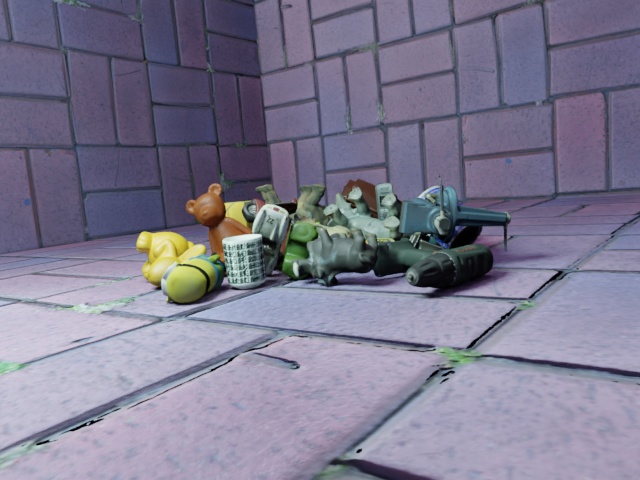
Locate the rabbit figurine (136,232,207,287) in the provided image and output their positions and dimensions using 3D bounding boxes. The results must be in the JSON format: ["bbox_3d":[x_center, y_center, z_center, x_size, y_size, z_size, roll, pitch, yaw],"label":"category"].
[{"bbox_3d":[-0.346,0.060,1.245,0.162,0.121,0.173,3,19,-10],"label":"rabbit figurine"}]

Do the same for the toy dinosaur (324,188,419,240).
[{"bbox_3d":[0.148,-0.021,1.358,0.405,0.192,0.131,24,66,41],"label":"toy dinosaur"}]

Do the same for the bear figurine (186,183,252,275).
[{"bbox_3d":[-0.241,-0.029,1.294,0.120,0.195,0.132,-30,11,6],"label":"bear figurine"}]

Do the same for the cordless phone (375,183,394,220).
[{"bbox_3d":[0.222,-0.070,1.486,0.147,0.184,0.089,-6,2,-1],"label":"cordless phone"}]

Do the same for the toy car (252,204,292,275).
[{"bbox_3d":[-0.117,0.005,1.169,0.073,0.201,0.056,21,42,-2],"label":"toy car"}]

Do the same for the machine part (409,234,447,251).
[{"bbox_3d":[0.228,0.028,1.142,0.039,0.084,0.139,42,-10,-32],"label":"machine part"}]

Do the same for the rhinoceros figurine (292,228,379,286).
[{"bbox_3d":[0.029,0.035,1.045,0.190,0.112,0.073,-8,-13,37],"label":"rhinoceros figurine"}]

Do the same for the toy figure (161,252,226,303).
[{"bbox_3d":[-0.239,0.071,1.059,0.089,0.082,0.180,-5,3,20],"label":"toy figure"}]

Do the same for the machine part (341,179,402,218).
[{"bbox_3d":[0.163,-0.089,1.650,0.202,0.087,0.200,24,-15,17],"label":"machine part"}]

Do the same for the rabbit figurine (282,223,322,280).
[{"bbox_3d":[0.007,0.035,1.191,0.170,0.121,0.159,12,-1,-5],"label":"rabbit figurine"}]

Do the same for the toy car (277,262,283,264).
[{"bbox_3d":[-0.121,0.035,1.378,0.089,0.053,0.202,2,17,-4],"label":"toy car"}]

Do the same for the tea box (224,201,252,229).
[{"bbox_3d":[-0.221,-0.020,1.463,0.098,0.169,0.068,-4,5,25],"label":"tea box"}]

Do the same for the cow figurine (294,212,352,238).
[{"bbox_3d":[-0.003,-0.004,1.336,0.195,0.127,0.085,4,7,42],"label":"cow figurine"}]

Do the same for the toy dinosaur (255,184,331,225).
[{"bbox_3d":[-0.040,-0.064,1.574,0.471,0.198,0.105,0,6,-12],"label":"toy dinosaur"}]

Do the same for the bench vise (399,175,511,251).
[{"bbox_3d":[0.276,-0.049,1.086,0.241,0.128,0.223,4,-1,-4],"label":"bench vise"}]

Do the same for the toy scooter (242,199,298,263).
[{"bbox_3d":[-0.093,-0.036,1.293,0.135,0.184,0.075,-25,-21,-20],"label":"toy scooter"}]

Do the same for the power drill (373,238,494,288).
[{"bbox_3d":[0.188,0.040,0.990,0.232,0.086,0.207,-7,2,-34],"label":"power drill"}]

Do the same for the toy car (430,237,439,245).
[{"bbox_3d":[0.287,-0.016,1.396,0.162,0.109,0.102,-15,-25,21],"label":"toy car"}]
